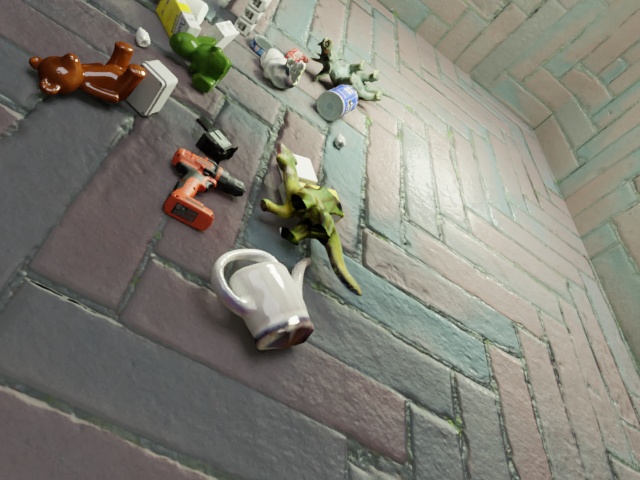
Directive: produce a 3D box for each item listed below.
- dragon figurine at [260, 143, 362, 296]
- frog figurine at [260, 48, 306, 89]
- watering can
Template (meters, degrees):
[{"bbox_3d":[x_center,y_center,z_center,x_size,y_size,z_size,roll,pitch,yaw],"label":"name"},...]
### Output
[{"bbox_3d":[0.004,-0.065,1.288,0.410,0.120,0.247,52,34,-3],"label":"dragon figurine"},{"bbox_3d":[-0.144,-0.573,1.724,0.160,0.120,0.139,20,35,28],"label":"frog figurine"},{"bbox_3d":[-0.081,0.115,1.078,0.347,0.102,0.227,3,53,-56],"label":"watering can"}]
